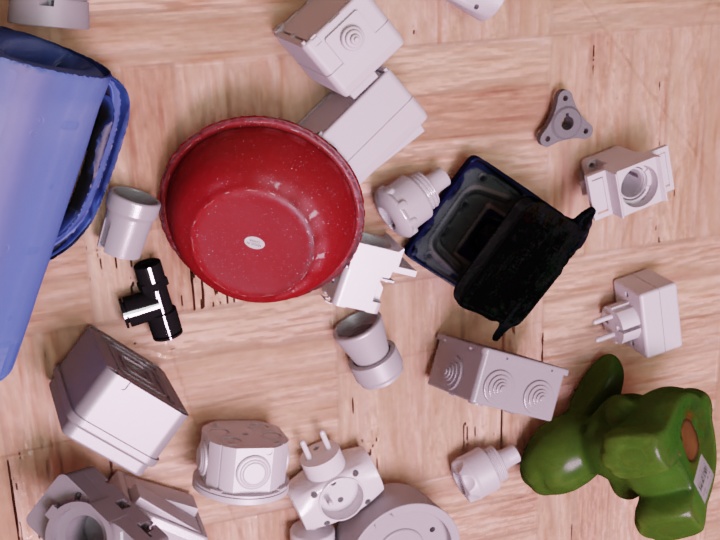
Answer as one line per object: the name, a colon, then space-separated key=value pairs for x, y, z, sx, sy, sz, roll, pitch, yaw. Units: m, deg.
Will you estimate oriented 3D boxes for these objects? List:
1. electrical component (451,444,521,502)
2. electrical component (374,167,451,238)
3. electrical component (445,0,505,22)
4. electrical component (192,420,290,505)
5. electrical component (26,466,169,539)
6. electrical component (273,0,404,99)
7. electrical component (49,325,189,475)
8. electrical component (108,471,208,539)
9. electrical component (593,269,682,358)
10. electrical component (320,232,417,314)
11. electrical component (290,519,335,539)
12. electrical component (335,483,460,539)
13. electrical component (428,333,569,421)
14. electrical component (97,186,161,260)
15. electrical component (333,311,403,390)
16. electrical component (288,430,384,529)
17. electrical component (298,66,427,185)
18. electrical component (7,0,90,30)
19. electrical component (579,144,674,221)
electrical component: x=0.118 y=0.183 z=0.996 sx=0.062 sy=0.043 sz=0.043 roll=-26 pitch=114 yaw=-12
electrical component: x=0.046 y=-0.060 z=0.888 sx=0.062 sy=0.048 sz=0.048 roll=-37 pitch=116 yaw=-12
electrical component: x=0.084 y=-0.247 z=0.839 sx=0.077 sy=0.043 sz=0.079 roll=25 pitch=98 yaw=-25
electrical component: x=-0.097 y=0.159 z=0.890 sx=0.080 sy=0.080 sz=0.051 roll=2 pitch=101 yaw=-21
electrical component: x=-0.200 y=0.198 z=0.816 sx=0.089 sy=0.056 sz=0.050 roll=40 pitch=96 yaw=11
electrical component: x=-0.013 y=-0.170 z=0.800 sx=0.062 sy=0.096 sz=0.061 roll=-44 pitch=117 yaw=-2
electrical component: x=-0.186 y=0.098 z=0.818 sx=0.078 sy=0.113 sz=0.057 roll=37 pitch=90 yaw=-26
electrical component: x=-0.180 y=0.208 z=0.885 sx=0.096 sy=0.062 sz=0.061 roll=31 pitch=95 yaw=-26
electrical component: x=0.250 y=0.045 z=0.995 sx=0.077 sy=0.047 sz=0.065 roll=-18 pitch=113 yaw=-14
electrical component: x=0.000 y=0.000 z=0.893 sx=0.081 sy=0.042 sz=0.063 roll=13 pitch=106 yaw=-22
electrical component: x=-0.043 y=0.259 z=0.964 sx=0.040 sy=0.040 sz=0.078 roll=-6 pitch=109 yaw=-18
electrical component: x=0.029 y=0.245 z=0.973 sx=0.108 sy=0.060 sz=0.108 roll=-7 pitch=110 yaw=-20
electrical component: x=0.117 y=0.093 z=0.936 sx=0.100 sy=0.100 sz=0.048 roll=16 pitch=89 yaw=-24
electrical component: x=-0.177 y=-0.035 z=0.818 sx=0.040 sy=0.040 sz=0.046 roll=14 pitch=107 yaw=-23
electrical component: x=0.008 y=0.068 z=0.916 sx=0.045 sy=0.045 sz=0.055 roll=-30 pitch=116 yaw=-8
electrical component: x=-0.028 y=0.176 z=0.939 sx=0.077 sy=0.044 sz=0.079 roll=-26 pitch=114 yaw=-10
electrical component: x=-0.003 y=-0.109 z=0.844 sx=0.096 sy=0.062 sz=0.061 roll=-45 pitch=116 yaw=-1
electrical component: x=-0.215 y=-0.193 z=0.744 sx=0.055 sy=0.055 sz=0.047 roll=1 pitch=104 yaw=-20
electrical component: x=0.228 y=-0.079 z=0.936 sx=0.081 sy=0.064 sz=0.042 roll=-21 pitch=115 yaw=-12
